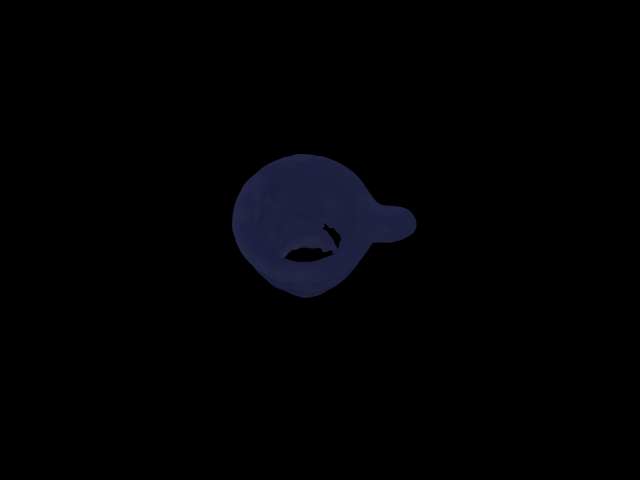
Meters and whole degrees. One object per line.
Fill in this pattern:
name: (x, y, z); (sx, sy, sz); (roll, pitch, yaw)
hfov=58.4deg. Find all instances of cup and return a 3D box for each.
cup: (0.004, 0.001, 0.400); (0.117, 0.095, 0.091); (0, 65, 0)
